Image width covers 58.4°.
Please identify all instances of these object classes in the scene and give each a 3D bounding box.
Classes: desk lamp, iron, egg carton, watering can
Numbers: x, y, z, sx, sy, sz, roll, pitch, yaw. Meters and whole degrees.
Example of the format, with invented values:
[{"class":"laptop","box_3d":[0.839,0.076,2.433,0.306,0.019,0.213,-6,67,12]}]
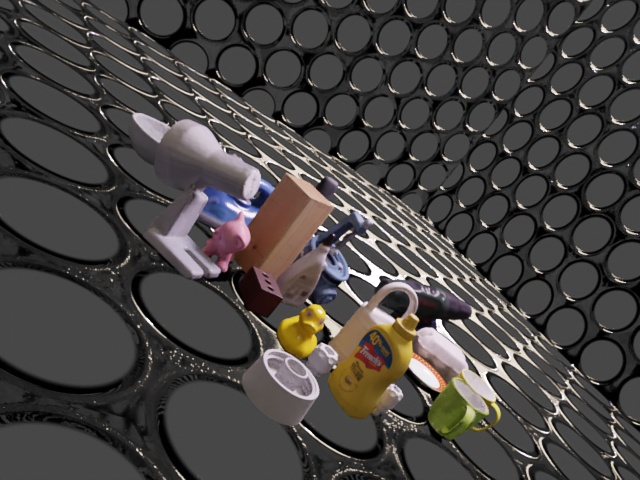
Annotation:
[{"class":"desk lamp","box_3d":[-0.211,-0.074,0.997,0.203,0.213,0.118,42,15,15]},{"class":"iron","box_3d":[-0.181,-0.092,1.272,0.259,0.141,0.118,22,21,-47]},{"class":"egg carton","box_3d":[0.293,0.283,1.406,0.150,0.069,0.107,37,14,-4]},{"class":"watering can","box_3d":[0.112,0.167,1.073,0.101,0.194,0.172,24,20,-43]}]

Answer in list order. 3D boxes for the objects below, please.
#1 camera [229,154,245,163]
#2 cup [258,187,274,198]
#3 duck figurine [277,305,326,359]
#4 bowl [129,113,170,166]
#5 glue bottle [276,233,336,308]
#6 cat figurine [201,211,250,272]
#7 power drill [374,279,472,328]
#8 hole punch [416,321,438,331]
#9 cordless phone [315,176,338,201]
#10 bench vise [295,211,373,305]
[{"class":"camera","box_3d":[-0.235,-0.158,1.431,0.144,0.100,0.136,27,18,-37]},{"class":"cup","box_3d":[-0.131,-0.075,1.436,0.091,0.095,0.118,40,14,7]},{"class":"duck figurine","box_3d":[-0.023,0.151,1.014,0.077,0.086,0.104,36,14,-6]},{"class":"bowl","box_3d":[-0.375,-0.216,1.322,0.168,0.074,0.167,35,14,-10]},{"class":"glue bottle","box_3d":[-0.022,0.056,1.136,0.078,0.173,0.037,26,19,-40]},{"class":"cat figurine","box_3d":[-0.168,-0.005,1.082,0.067,0.117,0.127,35,14,-11]},{"class":"power drill","box_3d":[0.180,0.175,1.183,0.230,0.208,0.075,29,17,-32]},{"class":"hole punch","box_3d":[0.262,0.207,1.521,0.108,0.091,0.101,46,16,28]},{"class":"cordless phone","box_3d":[-0.048,-0.118,1.589,0.148,0.185,0.094,35,14,-13]},{"class":"bench vise","box_3d":[0.007,0.004,1.270,0.207,0.219,0.122,43,15,19]}]
